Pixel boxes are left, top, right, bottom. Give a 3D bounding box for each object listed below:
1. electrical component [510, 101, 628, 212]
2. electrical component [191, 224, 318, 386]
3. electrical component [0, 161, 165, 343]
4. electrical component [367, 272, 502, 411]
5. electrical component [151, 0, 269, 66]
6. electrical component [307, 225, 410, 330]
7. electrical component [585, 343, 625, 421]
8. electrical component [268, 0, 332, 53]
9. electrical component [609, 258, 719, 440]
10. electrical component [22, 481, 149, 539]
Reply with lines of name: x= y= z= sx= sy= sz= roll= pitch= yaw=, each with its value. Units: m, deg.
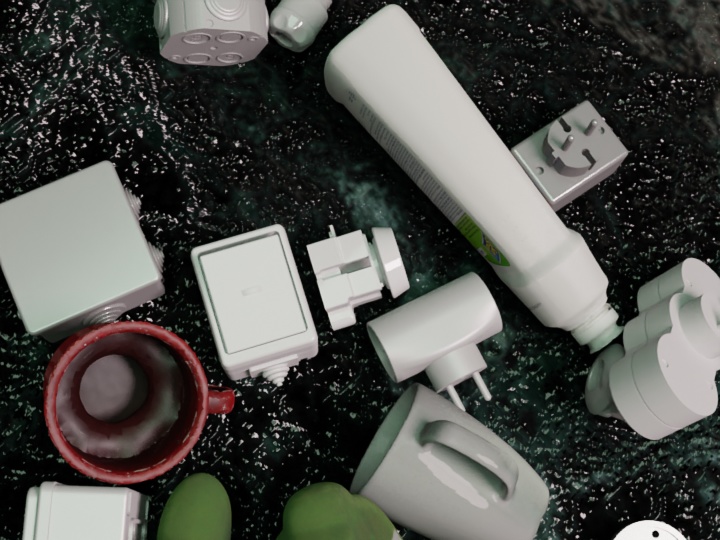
electrical component: x=0.139 y=-0.079 z=0.710 sx=0.066 sy=0.076 sz=0.047 roll=-33 pitch=79 yaw=-10
electrical component: x=-0.065 y=0.026 z=0.684 sx=0.062 sy=0.061 sz=0.096 roll=-16 pitch=77 yaw=-6
electrical component: x=-0.182 y=-0.010 z=0.695 sx=0.100 sy=0.048 sz=0.099 roll=-24 pitch=78 yaw=-8
electrical component: x=0.056 y=0.053 z=0.690 sx=0.077 sy=0.044 sz=0.079 roll=-26 pitch=78 yaw=-8
electrical component: x=-0.100 y=-0.173 z=0.725 sx=0.080 sy=0.080 sz=0.051 roll=-5 pitch=82 yaw=-3
electrical component: x=0.000 y=0.000 z=0.702 sx=0.055 sy=0.048 sz=0.066 roll=-17 pitch=77 yaw=2
electrical component: x=0.179 y=0.078 z=0.689 sx=0.062 sy=0.048 sz=0.048 roll=21 pitch=76 yaw=-6
electrical component: x=-0.037 y=-0.185 z=0.753 sx=0.035 sy=0.035 sz=0.061 roll=31 pitch=75 yaw=6
electrical component: x=0.204 y=0.038 z=0.650 sx=0.052 sy=0.074 sz=0.138 roll=46 pitch=40 yaw=-7
electrical component: x=-0.157 y=0.180 z=0.617 sx=0.056 sy=0.108 sz=0.108 roll=3 pitch=76 yaw=-4
